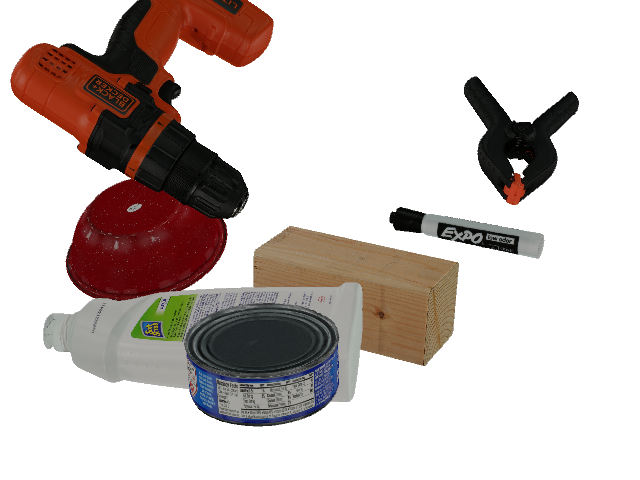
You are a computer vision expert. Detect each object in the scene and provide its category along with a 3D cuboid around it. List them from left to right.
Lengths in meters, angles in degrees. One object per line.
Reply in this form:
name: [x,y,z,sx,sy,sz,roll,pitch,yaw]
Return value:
bowl: [-0.174,-0.013,1.035,0.162,0.055,0.162,-6,40,5]
power drill: [-0.105,-0.118,0.788,0.184,0.187,0.057,34,-43,-5]
bleach bottle: [-0.095,0.075,0.858,0.251,0.068,0.102,3,33,7]
tuna can: [-0.032,0.068,0.595,0.086,0.034,0.086,-2,22,0]
wood block: [0.037,0.058,1.172,0.206,0.091,0.090,13,26,24]
marker: [0.110,-0.007,0.817,0.121,0.020,0.020,12,5,24]
clamp: [0.192,-0.108,1.088,0.120,0.039,0.171,12,45,14]
